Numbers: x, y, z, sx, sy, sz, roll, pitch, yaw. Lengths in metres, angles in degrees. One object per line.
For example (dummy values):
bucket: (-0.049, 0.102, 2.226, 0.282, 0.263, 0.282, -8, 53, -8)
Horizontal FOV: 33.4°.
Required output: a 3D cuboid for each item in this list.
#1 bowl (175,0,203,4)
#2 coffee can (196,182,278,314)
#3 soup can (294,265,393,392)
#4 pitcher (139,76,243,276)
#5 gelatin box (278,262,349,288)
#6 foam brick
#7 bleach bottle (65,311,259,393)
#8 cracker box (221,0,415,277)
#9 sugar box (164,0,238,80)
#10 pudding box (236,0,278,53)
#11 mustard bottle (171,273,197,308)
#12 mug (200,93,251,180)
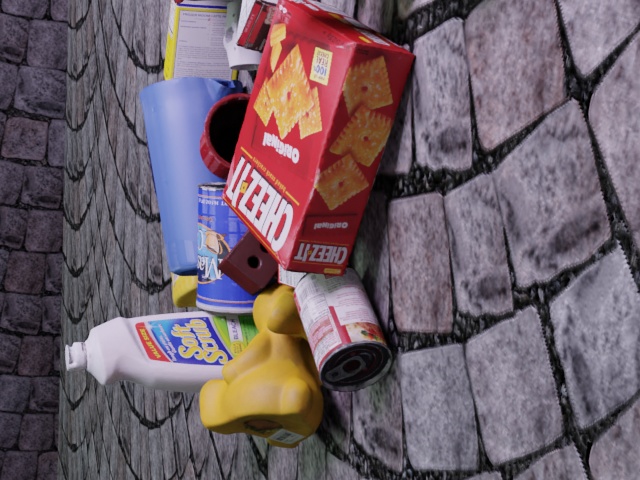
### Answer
bowl: (-0.112, -0.337, 1.220, 0.162, 0.055, 0.162, -52, 27, 41)
coffee can: (-0.090, 0.007, 1.222, 0.103, 0.102, 0.140, -160, 70, -69)
soup can: (0.019, 0.079, 0.981, 0.102, 0.068, 0.069, -111, 27, -43)
pitcher: (-0.157, -0.078, 1.363, 0.149, 0.145, 0.243, 56, -153, -83)
gelatin box: (-0.007, 0.015, 1.067, 0.089, 0.030, 0.073, 16, 112, 52)
foam brick: (-0.063, 0.013, 1.134, 0.078, 0.053, 0.051, -53, 5, -21)
bleach bottle: (-0.155, 0.131, 1.195, 0.068, 0.250, 0.102, 116, 146, -52)
cracker box: (-0.010, -0.099, 0.978, 0.164, 0.072, 0.214, 46, 124, 53)
sugar box: (-0.145, -0.283, 1.363, 0.048, 0.093, 0.176, -118, 34, -54)
pudding box: (-0.058, -0.277, 1.171, 0.090, 0.039, 0.113, 130, 148, -60)
mustard bottle: (-0.194, -0.003, 1.568, 0.096, 0.058, 0.191, 131, 133, -59)
mug: (-0.091, -0.126, 1.255, 0.117, 0.093, 0.082, -64, 9, -15)
